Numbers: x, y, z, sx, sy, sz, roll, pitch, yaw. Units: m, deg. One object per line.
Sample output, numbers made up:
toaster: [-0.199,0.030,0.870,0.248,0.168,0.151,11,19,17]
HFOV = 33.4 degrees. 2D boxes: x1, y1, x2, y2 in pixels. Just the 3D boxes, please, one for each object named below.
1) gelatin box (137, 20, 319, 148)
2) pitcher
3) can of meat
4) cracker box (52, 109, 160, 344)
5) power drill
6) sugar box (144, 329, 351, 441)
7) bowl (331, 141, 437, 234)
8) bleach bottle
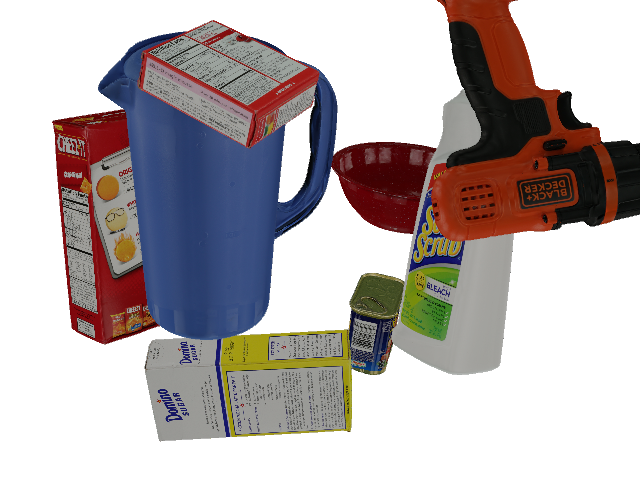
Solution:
gelatin box: [-0.057,-0.100,0.668,0.089,0.030,0.073,29,39,18]
pitcher: [-0.083,-0.043,0.888,0.149,0.243,0.144,20,35,25]
can of meat: [0.064,0.099,1.273,0.057,0.084,0.102,12,26,8]
cracker box: [-0.174,-0.023,1.062,0.163,0.214,0.072,-16,21,-42]
power drill: [0.151,-0.100,0.678,0.184,0.187,0.057,-10,-2,-4]
sugar box: [-0.060,0.128,0.942,0.176,0.093,0.048,-1,36,3]
bowl: [0.088,-0.049,1.094,0.162,0.055,0.162,5,23,-2]
bleach bottle: [0.118,-0.021,0.893,0.067,0.251,0.103,-4,16,-31]
